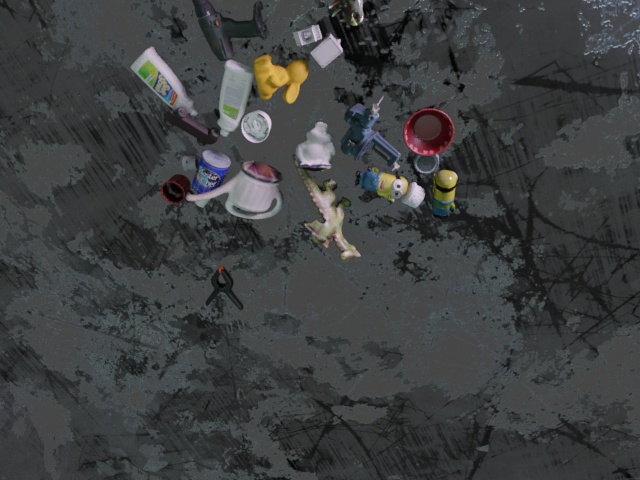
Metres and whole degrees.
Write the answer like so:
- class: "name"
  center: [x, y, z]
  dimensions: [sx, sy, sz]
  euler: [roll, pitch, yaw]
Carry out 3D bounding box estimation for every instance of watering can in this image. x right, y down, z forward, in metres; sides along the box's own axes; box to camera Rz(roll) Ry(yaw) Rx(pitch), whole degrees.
- class: "watering can"
  center: [-0.275, -0.178, 1.816]
  dimensions: [0.346, 0.106, 0.220]
  euler: [12, 121, -29]

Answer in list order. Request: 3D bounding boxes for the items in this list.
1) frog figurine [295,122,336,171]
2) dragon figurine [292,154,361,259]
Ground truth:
- class: "frog figurine"
  center: [-0.015, -0.316, 1.750]
  dimensions: [0.137, 0.122, 0.160]
  euler: [1, 85, 19]
- class: "dragon figurine"
  center: [0.005, -0.090, 1.782]
  dimensions: [0.121, 0.248, 0.406]
  euler: [-31, 113, 30]
